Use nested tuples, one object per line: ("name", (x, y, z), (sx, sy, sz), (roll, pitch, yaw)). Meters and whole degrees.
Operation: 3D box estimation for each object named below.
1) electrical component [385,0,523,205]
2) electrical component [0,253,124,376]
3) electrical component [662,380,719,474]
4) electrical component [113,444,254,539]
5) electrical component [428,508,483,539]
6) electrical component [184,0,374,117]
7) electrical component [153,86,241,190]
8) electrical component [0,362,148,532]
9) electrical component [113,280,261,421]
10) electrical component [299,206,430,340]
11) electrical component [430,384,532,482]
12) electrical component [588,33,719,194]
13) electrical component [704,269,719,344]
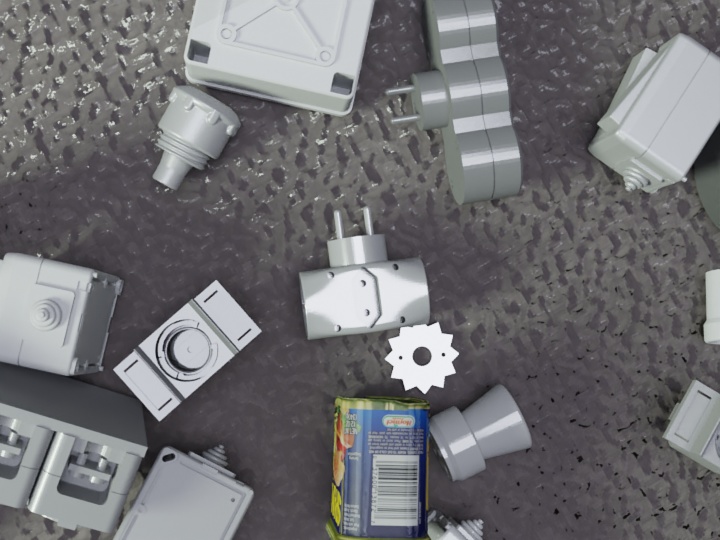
("electrical component", (0.054, -0.109, 0.685), (0.074, 0.052, 0.138), (-10, 88, -6))
("electrical component", (-0.184, 0.026, 0.633), (0.061, 0.096, 0.061), (12, 86, -1))
("electrical component", (0.233, 0.107, 0.685), (0.081, 0.064, 0.042), (31, 85, -3))
("electrical component", (-0.107, 0.150, 0.655), (0.062, 0.061, 0.096), (28, 77, -2))
("electrical component", (0.049, 0.196, 0.663), (0.061, 0.062, 0.096), (45, 84, -2))
("electrical component", (-0.047, -0.163, 0.677), (0.109, 0.056, 0.108), (12, 86, -4))
("electrical component", (-0.107, -0.081, 0.673), (0.048, 0.048, 0.062), (30, 92, -3))
("electrical component", (-0.205, 0.093, 0.614), (0.150, 0.089, 0.061), (20, 95, -17))
("electrical component", (-0.104, 0.049, 0.656), (0.081, 0.064, 0.042), (-41, 90, -7))
("electrical component", (0.000, 0.000, 0.679), (0.077, 0.043, 0.079), (-7, 88, -6))
("electrical component", (0.074, 0.103, 0.679), (0.055, 0.045, 0.045), (-25, 89, -6))
("electrical component", (0.190, -0.096, 0.693), (0.061, 0.062, 0.096), (34, 84, -3))
("electrical component", (0.245, 0.024, 0.704), (0.040, 0.040, 0.046), (1, 81, -5))
